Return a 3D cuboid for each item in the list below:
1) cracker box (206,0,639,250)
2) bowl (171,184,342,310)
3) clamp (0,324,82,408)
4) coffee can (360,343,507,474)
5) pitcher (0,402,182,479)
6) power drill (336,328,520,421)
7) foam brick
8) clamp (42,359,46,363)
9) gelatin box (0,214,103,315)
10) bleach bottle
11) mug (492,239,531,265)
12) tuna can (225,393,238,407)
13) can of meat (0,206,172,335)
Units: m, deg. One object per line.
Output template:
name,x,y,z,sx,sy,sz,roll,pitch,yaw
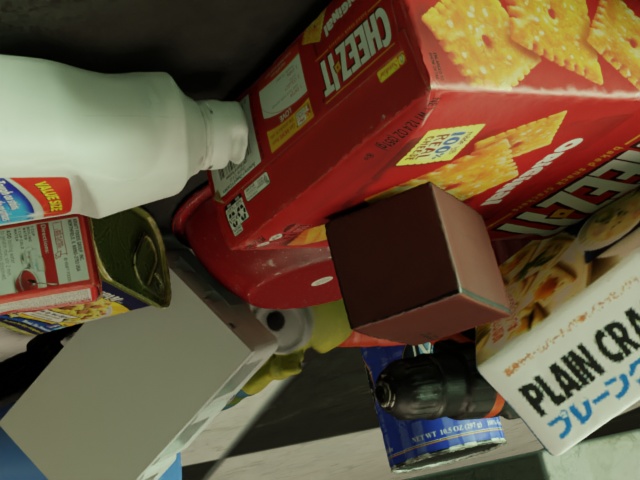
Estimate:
cracker box,0.076,-0.053,0.504,0.213,0.072,0.164,-1,159,-35
bowl,-0.004,0.001,0.636,0.162,0.055,0.162,-12,161,-4
clamp,-0.185,0.083,0.715,0.164,0.036,0.210,-38,169,-9
coffee can,0.093,0.121,0.925,0.102,0.140,0.103,-13,162,-4
pitcher,-0.236,0.185,0.853,0.243,0.149,0.145,-5,146,2
power drill,0.082,0.078,0.775,0.184,0.057,0.188,-1,-165,-31
foam brick,0.045,0.013,0.478,0.053,0.051,0.078,-20,162,21
clamp,-0.163,0.107,0.865,0.171,0.039,0.120,-14,167,8
gelatin box,-0.151,-0.001,0.492,0.089,0.073,0.030,-11,163,-12
bleach bottle,-0.144,-0.038,0.410,0.250,0.068,0.103,-7,162,-27
mug,0.144,0.011,0.729,0.093,0.081,0.117,-4,160,-27
tuna can,-0.096,0.084,0.722,0.086,0.086,0.033,-26,-176,32
can of meat,-0.138,0.013,0.571,0.084,0.057,0.102,-15,162,10
